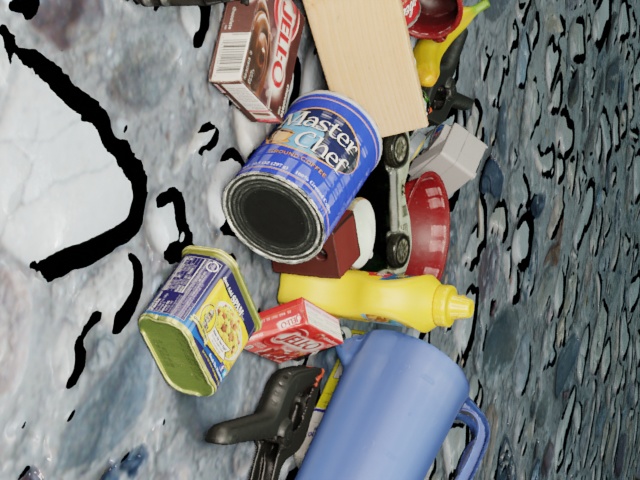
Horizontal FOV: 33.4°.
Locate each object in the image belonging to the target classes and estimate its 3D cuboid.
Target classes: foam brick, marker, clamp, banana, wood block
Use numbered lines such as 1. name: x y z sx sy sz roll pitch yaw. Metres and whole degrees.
1. foam brick: -0.007 0.001 1.053 0.051 0.078 0.053 -45 132 -50
2. marker: 0.000 0.112 1.155 0.120 0.020 0.020 -11 105 -63
3. clamp: -0.047 0.202 1.057 0.209 0.036 0.164 -47 138 -55
4. banana: 0.147 -0.243 1.326 0.037 0.070 0.197 46 49 -16
5. wood block: 0.042 -0.209 1.065 0.090 0.091 0.206 -93 168 -49
6. clamp: 0.162 -0.192 1.395 0.171 0.039 0.120 -52 133 -39

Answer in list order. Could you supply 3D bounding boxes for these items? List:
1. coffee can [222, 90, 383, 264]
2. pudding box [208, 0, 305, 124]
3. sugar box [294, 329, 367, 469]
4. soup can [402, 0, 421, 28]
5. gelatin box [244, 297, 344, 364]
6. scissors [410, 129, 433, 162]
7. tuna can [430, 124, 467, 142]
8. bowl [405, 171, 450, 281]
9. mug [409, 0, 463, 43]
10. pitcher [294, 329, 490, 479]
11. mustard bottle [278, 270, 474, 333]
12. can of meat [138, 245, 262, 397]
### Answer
1. coffee can: -0.014 -0.061 0.996 0.140 0.103 0.103 -56 142 -43
2. pudding box: -0.055 -0.174 0.963 0.090 0.039 0.113 39 61 -60
3. sugar box: 0.031 0.199 1.208 0.176 0.048 0.093 -60 145 -33
4. soup can: 0.063 -0.279 1.147 0.068 0.069 0.102 -68 148 -30
5. gelatin box: -0.028 0.089 1.028 0.089 0.073 0.030 35 39 -60
6. scissors: 0.108 -0.099 1.319 0.096 0.016 0.201 -55 176 9
7. tuna can: 0.176 -0.114 1.445 0.086 0.034 0.086 -22 115 -61
8. bowl: 0.107 -0.006 1.304 0.161 0.055 0.162 -21 114 -61
9. mug: 0.134 -0.289 1.262 0.117 0.093 0.081 64 35 -41
10. pitcher: 0.058 0.226 1.080 0.145 0.149 0.242 55 51 -36
11. mustard bottle: 0.061 0.058 1.070 0.096 0.192 0.058 18 79 -63
12. can of meat: -0.101 0.070 0.902 0.083 0.058 0.102 -58 143 -38
